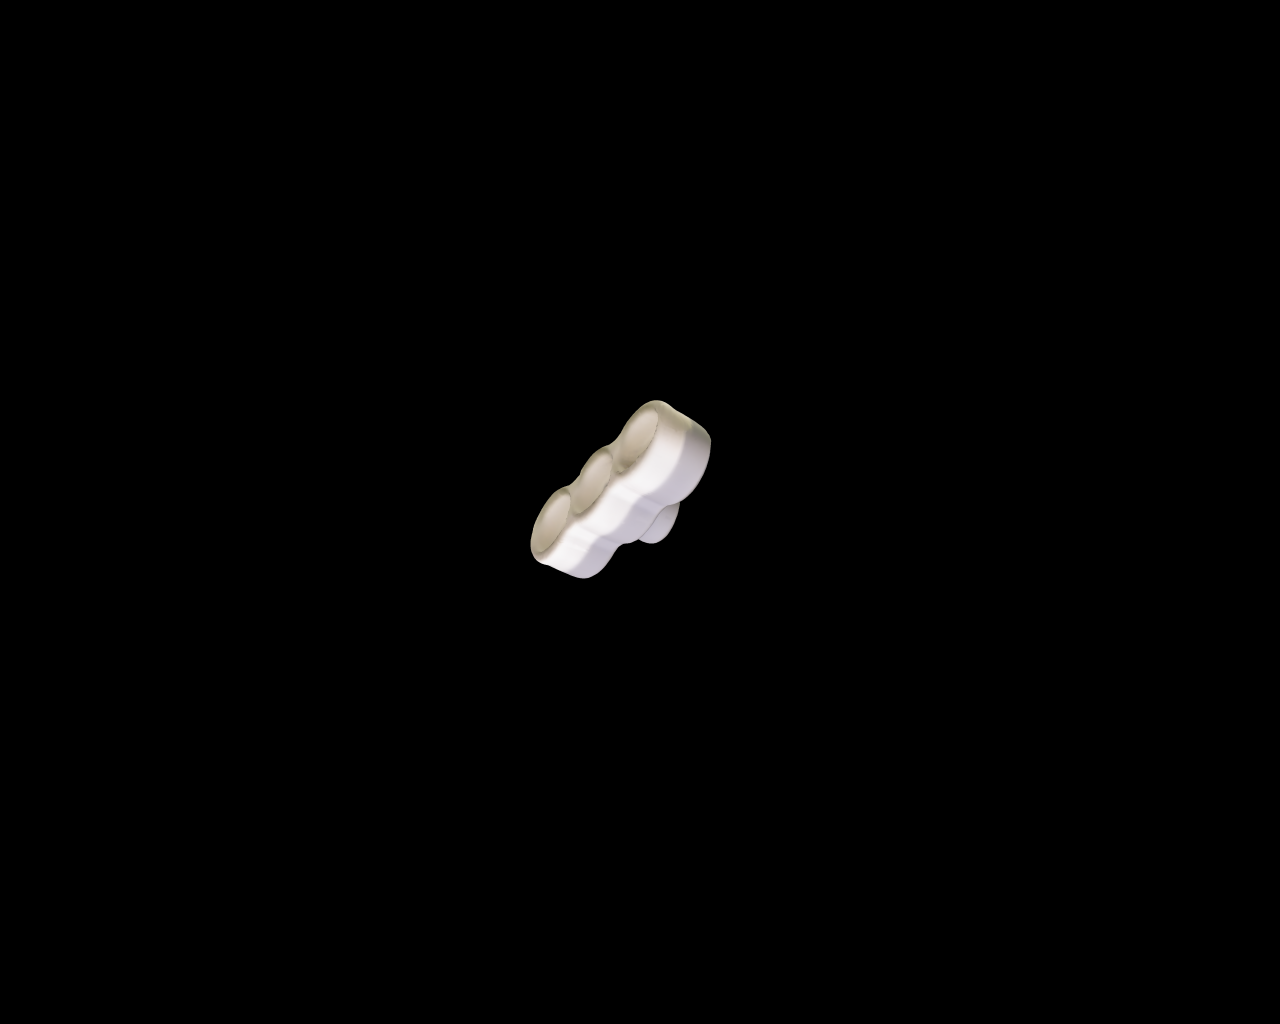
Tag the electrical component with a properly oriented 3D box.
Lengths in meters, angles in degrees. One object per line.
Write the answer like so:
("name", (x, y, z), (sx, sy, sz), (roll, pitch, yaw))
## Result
("electrical component", (0.001, -0.003, 0.650), (0.074, 0.052, 0.138), (27, -49, -26))
